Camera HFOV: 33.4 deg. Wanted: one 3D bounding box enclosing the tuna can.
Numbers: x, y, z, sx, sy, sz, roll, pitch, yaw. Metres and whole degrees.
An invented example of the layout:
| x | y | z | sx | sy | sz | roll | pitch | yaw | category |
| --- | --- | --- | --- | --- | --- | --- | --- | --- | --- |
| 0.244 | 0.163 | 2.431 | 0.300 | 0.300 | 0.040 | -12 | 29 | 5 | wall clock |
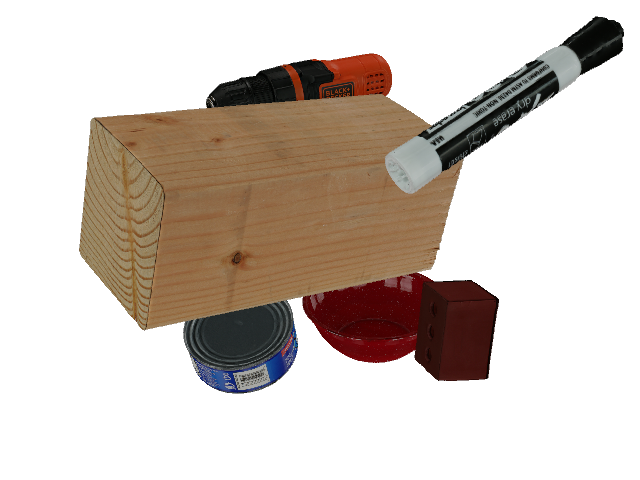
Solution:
| x | y | z | sx | sy | sz | roll | pitch | yaw | category |
| --- | --- | --- | --- | --- | --- | --- | --- | --- | --- |
| -0.061 | 0.076 | 0.826 | 0.086 | 0.034 | 0.086 | -6 | 44 | 5 | tuna can |

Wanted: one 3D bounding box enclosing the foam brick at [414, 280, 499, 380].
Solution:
| x | y | z | sx | sy | sz | roll | pitch | yaw | category |
| --- | --- | --- | --- | --- | --- | --- | --- | --- | --- |
| 0.120 | 0.080 | 0.950 | 0.051 | 0.078 | 0.053 | -2 | 18 | -21 | foam brick |

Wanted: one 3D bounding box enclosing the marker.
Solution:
| x | y | z | sx | sy | sz | roll | pitch | yaw | category |
| --- | --- | --- | --- | --- | --- | --- | --- | --- | --- |
| 0.079 | -0.058 | 0.442 | 0.121 | 0.020 | 0.020 | -34 | 10 | -16 | marker |

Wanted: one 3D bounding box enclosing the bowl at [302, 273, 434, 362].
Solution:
| x | y | z | sx | sy | sz | roll | pitch | yaw | category |
| --- | --- | --- | --- | --- | --- | --- | --- | --- | --- |
| 0.061 | 0.089 | 1.192 | 0.162 | 0.055 | 0.162 | -1 | 28 | 0 | bowl |

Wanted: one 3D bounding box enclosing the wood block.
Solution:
| x | y | z | sx | sy | sz | roll | pitch | yaw | category |
| --- | --- | --- | --- | --- | --- | --- | --- | --- | --- |
| -0.027 | -0.024 | 0.637 | 0.205 | 0.091 | 0.090 | -10 | 36 | -35 | wood block |

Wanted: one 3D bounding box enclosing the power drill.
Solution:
| x | y | z | sx | sy | sz | roll | pitch | yaw | category |
| --- | --- | --- | --- | --- | --- | --- | --- | --- | --- |
| -0.017 | -0.077 | 1.007 | 0.184 | 0.188 | 0.057 | -14 | 32 | -24 | power drill |
